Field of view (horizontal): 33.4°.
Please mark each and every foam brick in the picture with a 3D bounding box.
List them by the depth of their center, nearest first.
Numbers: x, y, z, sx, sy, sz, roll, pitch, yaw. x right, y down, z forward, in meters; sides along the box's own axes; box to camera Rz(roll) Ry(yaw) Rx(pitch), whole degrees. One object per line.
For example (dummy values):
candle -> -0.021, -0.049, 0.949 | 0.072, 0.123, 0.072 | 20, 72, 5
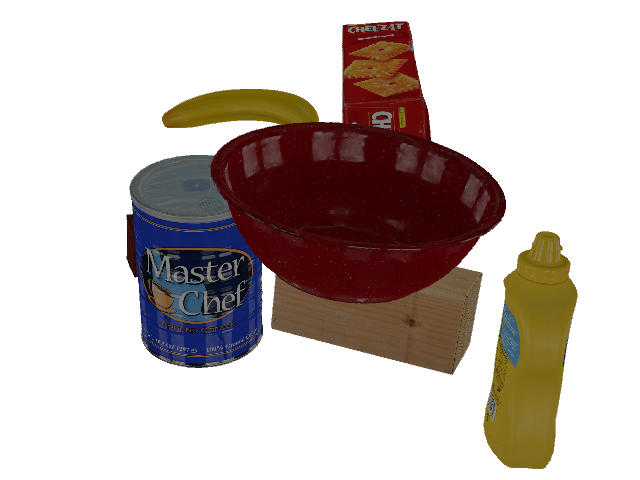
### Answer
foam brick -> -0.161, 0.002, 1.116 | 0.078, 0.051, 0.053 | -5, 23, -18

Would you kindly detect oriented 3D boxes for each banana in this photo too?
banana -> -0.083, -0.148, 1.230 | 0.198, 0.037, 0.069 | 8, 41, 16

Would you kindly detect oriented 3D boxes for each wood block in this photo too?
wood block -> 0.060, 0.066, 1.161 | 0.206, 0.091, 0.090 | 13, 22, 17

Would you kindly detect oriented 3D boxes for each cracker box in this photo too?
cracker box -> 0.058, -0.085, 0.941 | 0.072, 0.164, 0.213 | -3, 27, 4

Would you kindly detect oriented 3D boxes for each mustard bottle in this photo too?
mustard bottle -> 0.173, 0.083, 0.872 | 0.058, 0.192, 0.096 | 3, 24, 2

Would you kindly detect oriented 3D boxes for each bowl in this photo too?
bowl -> 0.018, -0.011, 0.592 | 0.162, 0.055, 0.162 | 6, 27, -3

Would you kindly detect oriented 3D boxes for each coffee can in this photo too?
coffee can -> -0.097, 0.016, 0.858 | 0.103, 0.140, 0.103 | 1, 30, -1
